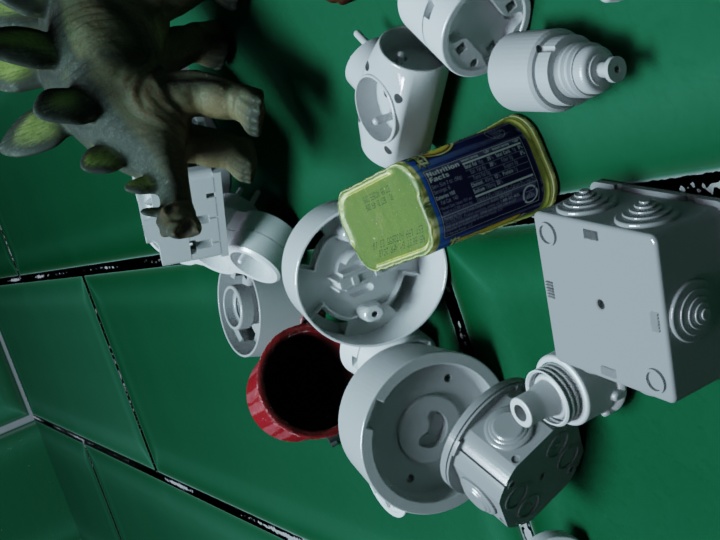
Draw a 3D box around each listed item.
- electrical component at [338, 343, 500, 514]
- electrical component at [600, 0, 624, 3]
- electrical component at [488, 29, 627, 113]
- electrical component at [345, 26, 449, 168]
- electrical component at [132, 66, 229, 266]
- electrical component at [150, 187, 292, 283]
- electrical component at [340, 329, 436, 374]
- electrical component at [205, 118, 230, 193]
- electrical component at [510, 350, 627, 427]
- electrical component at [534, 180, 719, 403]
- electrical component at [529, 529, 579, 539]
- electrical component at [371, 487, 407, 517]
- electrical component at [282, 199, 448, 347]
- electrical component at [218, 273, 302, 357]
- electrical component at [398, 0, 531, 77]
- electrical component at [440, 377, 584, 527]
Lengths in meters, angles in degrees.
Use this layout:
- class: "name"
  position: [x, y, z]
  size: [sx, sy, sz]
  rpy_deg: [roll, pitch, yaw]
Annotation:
- class: "electrical component"
  position: [0.037, 0.100, 0.713]
  size: [0.060, 0.108, 0.108]
  rpy_deg: [21, 128, 64]
- class: "electrical component"
  position: [0.094, -0.162, 0.448]
  size: [0.096, 0.061, 0.061]
  rpy_deg: [47, 147, 36]
- class: "electrical component"
  position: [0.096, -0.096, 0.519]
  size: [0.078, 0.040, 0.040]
  rpy_deg: [15, 124, 58]
- class: "electrical component"
  position: [0.017, -0.114, 0.650]
  size: [0.079, 0.044, 0.077]
  rpy_deg: [52, 150, 30]
- class: "electrical component"
  position: [-0.154, -0.087, 0.867]
  size: [0.089, 0.062, 0.150]
  rpy_deg: [91, 163, -46]
- class: "electrical component"
  position: [-0.110, -0.040, 0.918]
  size: [0.138, 0.073, 0.052]
  rpy_deg: [12, 151, 30]
- class: "electrical component"
  position: [0.022, 0.059, 0.767]
  size: [0.047, 0.055, 0.055]
  rpy_deg: [32, 137, 44]
- class: "electrical component"
  position: [-0.162, -0.102, 1.000]
  size: [0.099, 0.064, 0.099]
  rpy_deg: [56, 166, 22]
- class: "electrical component"
  position: [0.112, 0.066, 0.592]
  size: [0.048, 0.062, 0.048]
  rpy_deg: [42, 144, 40]
- class: "electrical component"
  position: [0.133, 0.009, 0.522]
  size: [0.100, 0.048, 0.099]
  rpy_deg: [19, 126, 57]
- class: "electrical component"
  position: [0.127, 0.195, 0.669]
  size: [0.055, 0.066, 0.048]
  rpy_deg: [-120, 19, -62]
- class: "electrical component"
  position: [0.037, 0.152, 0.815]
  size: [0.055, 0.047, 0.055]
  rpy_deg: [43, 145, 41]
- class: "electrical component"
  position: [0.000, 0.000, 0.716]
  size: [0.064, 0.099, 0.099]
  rpy_deg: [26, 133, 62]
- class: "electrical component"
  position: [-0.085, 0.031, 0.960]
  size: [0.099, 0.064, 0.099]
  rpy_deg: [20, 114, 57]
- class: "electrical component"
  position: [0.052, -0.135, 0.557]
  size: [0.047, 0.055, 0.055]
  rpy_deg: [49, 149, 39]
- class: "electrical component"
  position: [0.092, 0.109, 0.646]
  size: [0.051, 0.080, 0.080]
  rpy_deg: [37, 141, 38]
